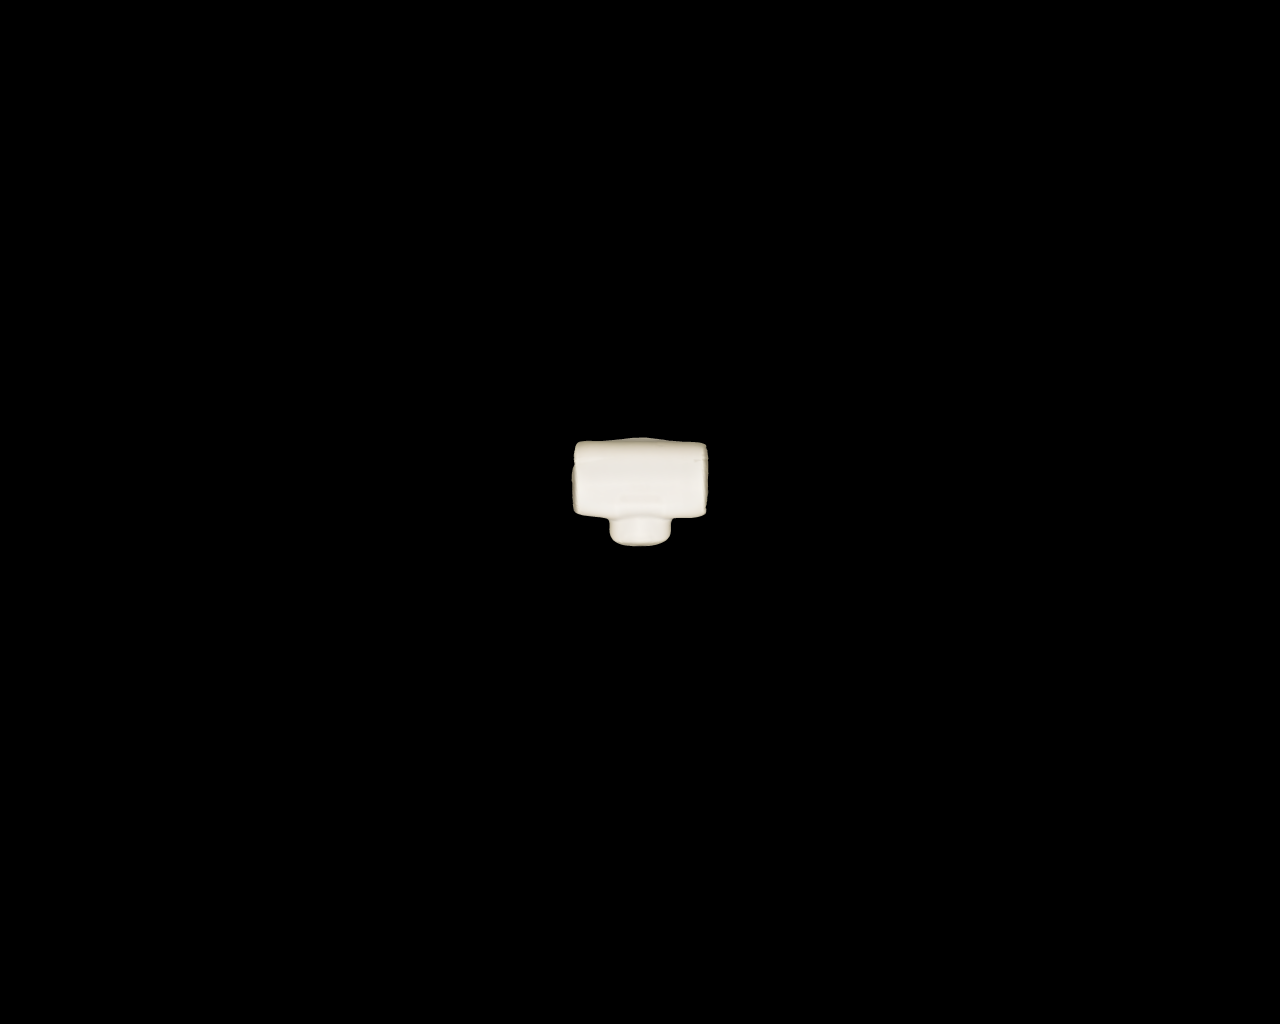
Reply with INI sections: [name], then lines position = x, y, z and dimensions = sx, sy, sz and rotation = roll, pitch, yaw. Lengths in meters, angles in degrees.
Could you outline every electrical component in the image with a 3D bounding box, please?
[electrical component]
position = 0.001, -0.003, 0.650
dimensions = 0.077, 0.079, 0.043
rotation = 0, 13, 0
